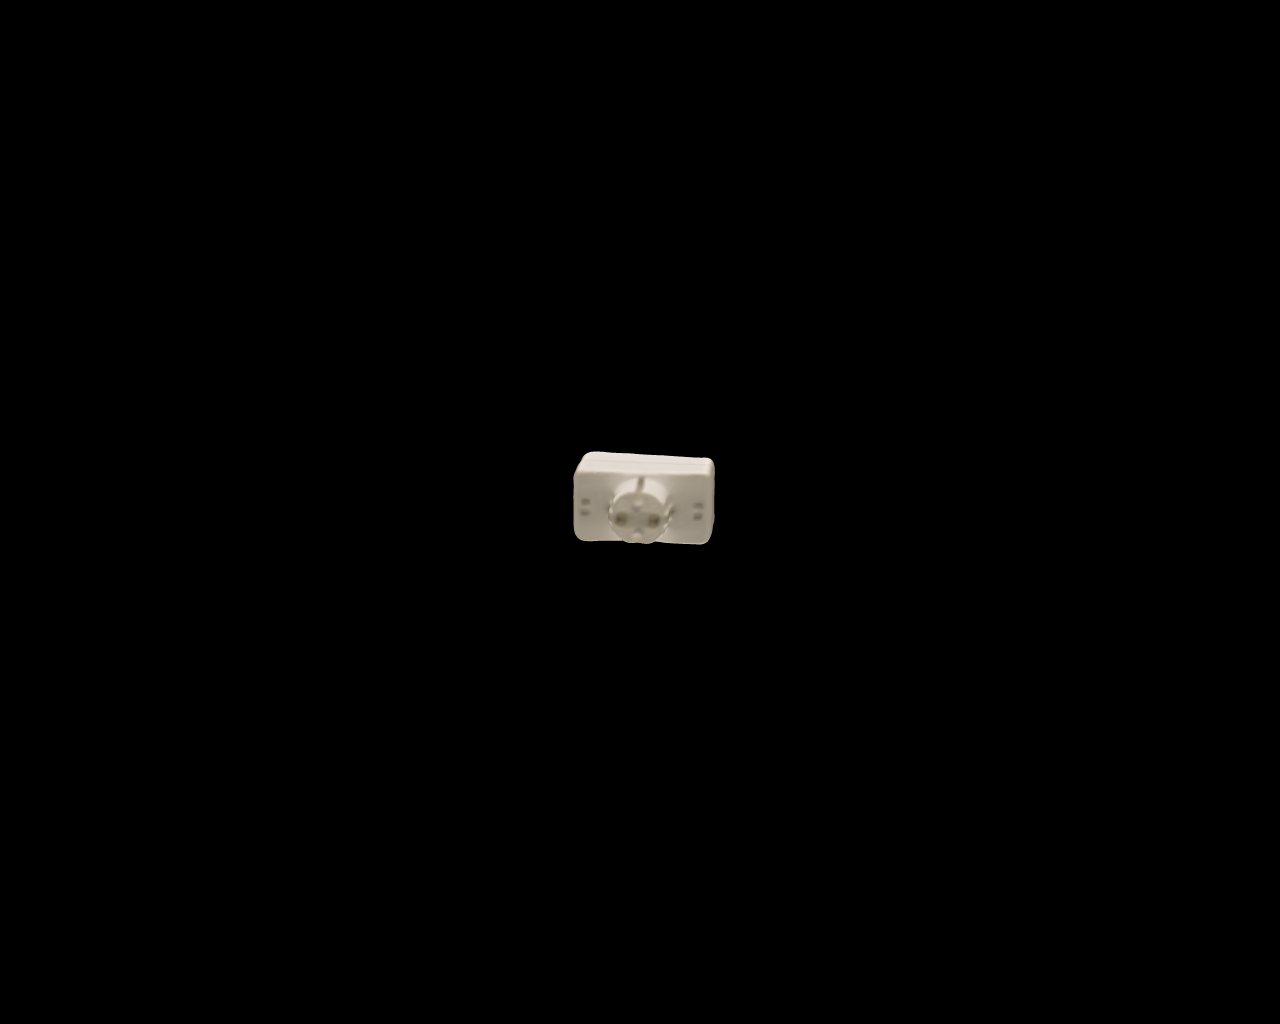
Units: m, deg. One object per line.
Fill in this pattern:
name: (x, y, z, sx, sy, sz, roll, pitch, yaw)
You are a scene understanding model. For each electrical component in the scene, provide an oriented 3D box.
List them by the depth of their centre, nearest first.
electrical component: (0.001, -0.003, 0.650, 0.083, 0.047, 0.076, 3, 20, 7)
